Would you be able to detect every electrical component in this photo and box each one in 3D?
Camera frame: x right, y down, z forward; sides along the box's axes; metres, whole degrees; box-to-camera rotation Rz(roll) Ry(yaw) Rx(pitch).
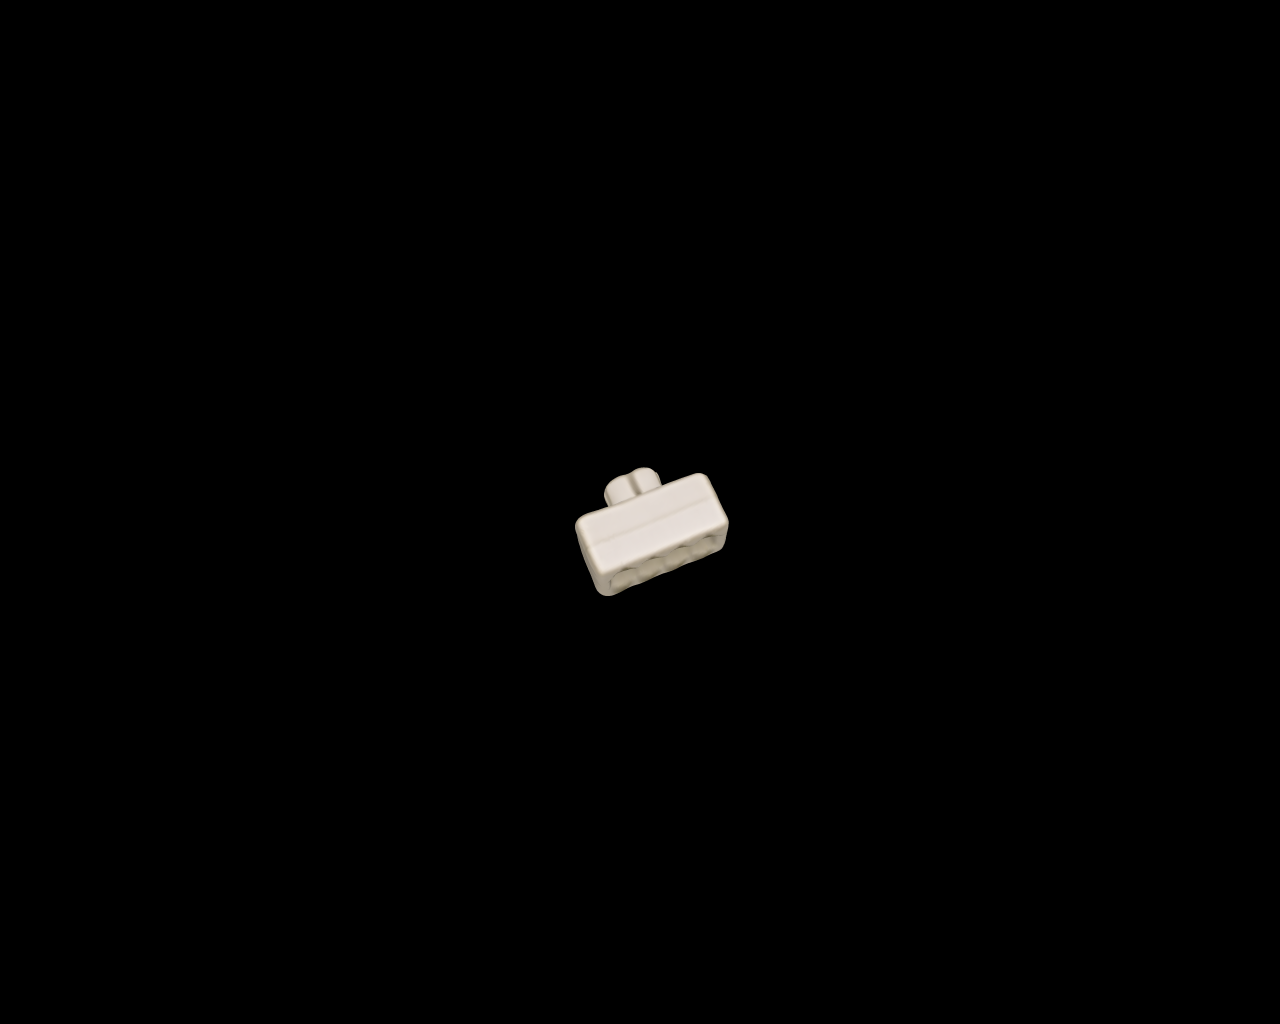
[{"bbox_3d":[0.001,-0.003,0.650,0.083,0.076,0.047,-21,-18,-7],"label":"electrical component"}]
